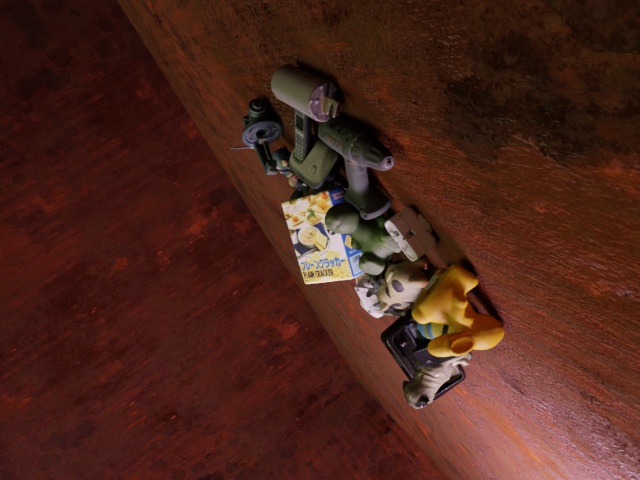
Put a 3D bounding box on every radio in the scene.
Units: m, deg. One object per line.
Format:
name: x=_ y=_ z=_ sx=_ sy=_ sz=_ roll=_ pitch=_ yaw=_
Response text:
radio: x=0.277 y=0.313 z=1.465 sx=0.229 sy=0.131 sz=0.073 roll=55 pitch=171 yaw=-2

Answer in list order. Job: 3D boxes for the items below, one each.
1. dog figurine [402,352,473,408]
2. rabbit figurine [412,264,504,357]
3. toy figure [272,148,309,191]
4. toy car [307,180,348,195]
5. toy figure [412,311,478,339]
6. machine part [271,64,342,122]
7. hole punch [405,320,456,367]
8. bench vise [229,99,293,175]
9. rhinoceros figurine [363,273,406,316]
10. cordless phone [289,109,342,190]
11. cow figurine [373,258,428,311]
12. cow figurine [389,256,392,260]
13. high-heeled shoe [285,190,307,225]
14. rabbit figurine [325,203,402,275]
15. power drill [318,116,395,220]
dog figurine: x=0.262 y=0.307 z=1.357 sx=0.172 sy=0.190 sz=0.121 roll=49 pitch=168 yaw=35
rabbit figurine: x=0.271 y=0.150 z=1.021 sx=0.173 sy=0.162 sz=0.122 roll=38 pitch=158 yaw=-5
toy figure: x=-0.089 y=-0.210 z=1.652 sx=0.154 sy=0.058 sz=0.064 roll=55 pitch=-148 yaw=-4
toy car: x=0.016 y=-0.109 z=1.382 sx=0.109 sy=0.103 sz=0.161 roll=51 pitch=170 yaw=15
toy figure: x=0.270 y=0.186 z=1.154 sx=0.180 sy=0.089 sz=0.082 roll=0 pitch=133 yaw=55
machine part: x=-0.030 y=-0.297 z=1.076 sx=0.243 sy=0.079 sz=0.079 roll=42 pitch=163 yaw=49
hole punch: x=0.274 y=0.235 z=1.274 sx=0.115 sy=0.142 sz=0.092 roll=49 pitch=-160 yaw=-44
bench vise: x=-0.168 y=-0.279 z=1.551 sx=0.223 sy=0.129 sz=0.240 roll=122 pitch=133 yaw=-58
rhinoceros figurine: x=0.172 y=0.127 z=1.388 sx=0.112 sy=0.073 sz=0.190 roll=8 pitch=150 yaw=27
cordless phone: x=-0.012 y=-0.224 z=1.244 sx=0.147 sy=0.089 sz=0.184 roll=45 pitch=149 yaw=41
cow figurine: x=0.185 y=0.110 z=1.236 sx=0.194 sy=0.127 sz=0.085 roll=75 pitch=-161 yaw=-62
cow figurine: x=0.114 y=-0.019 z=1.321 sx=0.098 sy=0.068 sz=0.167 roll=25 pitch=153 yaw=58
high-heeled shoe: x=-0.001 y=-0.070 z=1.749 sx=0.248 sy=0.145 sz=0.086 roll=28 pitch=-173 yaw=-25
rabbit figurine: x=0.093 y=-0.036 z=1.184 sx=0.170 sy=0.121 sz=0.159 roll=29 pitch=-141 yaw=-14
power drill: x=0.083 y=-0.137 z=1.069 sx=0.232 sy=0.086 sz=0.207 roll=47 pitch=171 yaw=41
